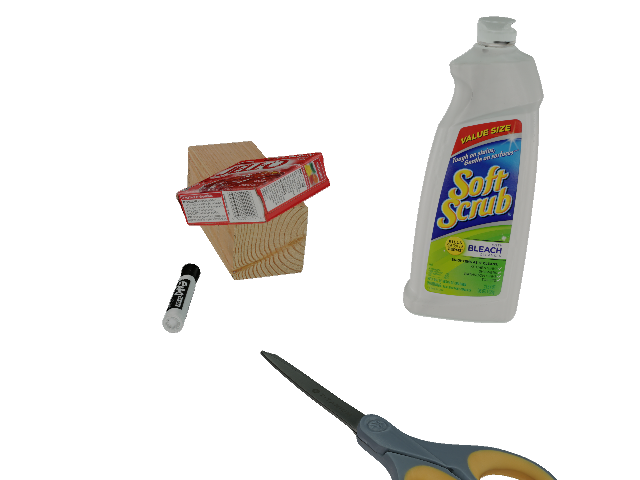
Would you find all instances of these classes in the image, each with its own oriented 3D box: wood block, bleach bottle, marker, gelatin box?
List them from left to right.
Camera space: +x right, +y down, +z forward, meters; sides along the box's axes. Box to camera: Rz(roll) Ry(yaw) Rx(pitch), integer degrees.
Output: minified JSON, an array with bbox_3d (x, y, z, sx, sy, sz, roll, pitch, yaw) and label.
[{"bbox_3d":[-0.130,0.052,1.010,0.020,0.020,0.121,0,22,2],"label":"marker"},{"bbox_3d":[-0.095,-0.042,1.324,0.090,0.090,0.206,-6,29,-21],"label":"wood block"},{"bbox_3d":[-0.050,-0.038,0.784,0.089,0.030,0.073,-1,22,44],"label":"gelatin box"},{"bbox_3d":[0.127,-0.058,0.888,0.102,0.251,0.068,6,21,10],"label":"bleach bottle"}]

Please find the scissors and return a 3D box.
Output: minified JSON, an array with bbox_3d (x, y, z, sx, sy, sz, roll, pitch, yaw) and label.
[{"bbox_3d":[0.050,0.104,0.566,0.096,0.016,0.202,-6,28,-26],"label":"scissors"}]
